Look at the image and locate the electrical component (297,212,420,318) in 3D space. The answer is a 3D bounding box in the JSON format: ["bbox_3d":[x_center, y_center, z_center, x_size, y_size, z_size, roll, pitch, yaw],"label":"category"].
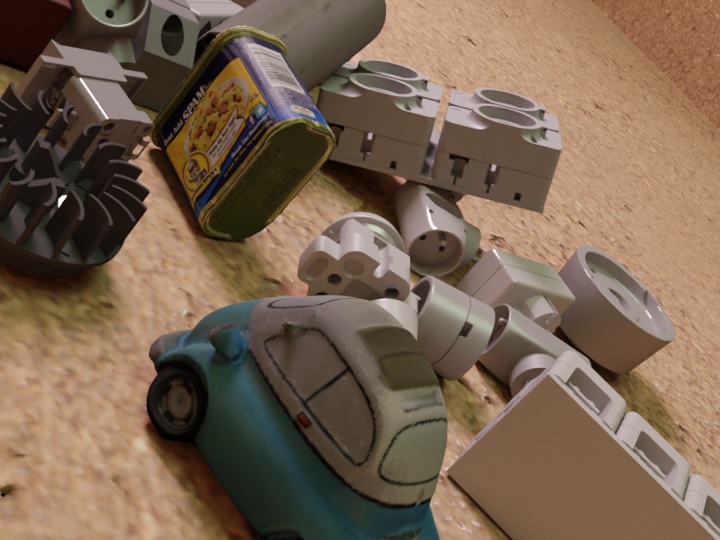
[{"bbox_3d":[0.000,0.000,0.673,0.078,0.058,0.057,33,28,-18],"label":"electrical component"}]

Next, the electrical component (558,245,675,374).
[{"bbox_3d":[0.203,0.038,0.902,0.108,0.060,0.108,33,26,-18],"label":"electrical component"}]

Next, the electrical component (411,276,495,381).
[{"bbox_3d":[0.052,0.036,0.693,0.047,0.055,0.055,31,26,-14],"label":"electrical component"}]

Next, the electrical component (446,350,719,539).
[{"bbox_3d":[0.140,0.132,0.618,0.150,0.089,0.062,45,25,8],"label":"electrical component"}]

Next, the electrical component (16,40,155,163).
[{"bbox_3d":[-0.156,-0.092,0.617,0.063,0.042,0.081,54,27,18],"label":"electrical component"}]

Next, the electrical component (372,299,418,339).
[{"bbox_3d":[0.017,0.054,0.628,0.044,0.044,0.065,27,32,-29],"label":"electrical component"}]

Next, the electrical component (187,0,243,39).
[{"bbox_3d":[-0.135,-0.185,0.796,0.076,0.047,0.083,32,22,13],"label":"electrical component"}]

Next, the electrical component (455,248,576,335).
[{"bbox_3d":[0.128,0.032,0.818,0.083,0.047,0.075,15,36,-45],"label":"electrical component"}]

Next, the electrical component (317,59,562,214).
[{"bbox_3d":[0.062,-0.112,0.852,0.186,0.060,0.105,15,24,2],"label":"electrical component"}]

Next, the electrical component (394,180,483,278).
[{"bbox_3d":[0.066,-0.026,0.828,0.079,0.043,0.077,29,27,-24],"label":"electrical component"}]

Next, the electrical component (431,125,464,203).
[{"bbox_3d":[0.063,-0.088,0.928,0.043,0.043,0.081,19,32,-40],"label":"electrical component"}]

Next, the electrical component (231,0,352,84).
[{"bbox_3d":[-0.067,-0.220,0.941,0.108,0.056,0.109,49,25,16],"label":"electrical component"}]

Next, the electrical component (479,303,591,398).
[{"bbox_3d":[0.121,0.071,0.749,0.077,0.043,0.079,33,26,-18],"label":"electrical component"}]

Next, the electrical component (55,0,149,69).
[{"bbox_3d":[-0.161,-0.145,0.669,0.044,0.077,0.079,-13,94,-31],"label":"electrical component"}]
